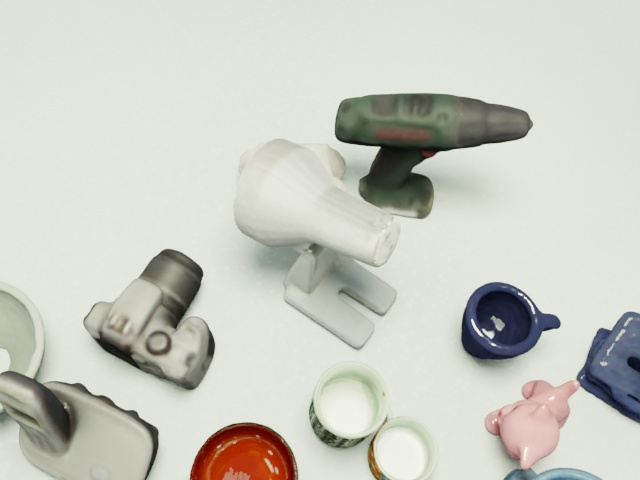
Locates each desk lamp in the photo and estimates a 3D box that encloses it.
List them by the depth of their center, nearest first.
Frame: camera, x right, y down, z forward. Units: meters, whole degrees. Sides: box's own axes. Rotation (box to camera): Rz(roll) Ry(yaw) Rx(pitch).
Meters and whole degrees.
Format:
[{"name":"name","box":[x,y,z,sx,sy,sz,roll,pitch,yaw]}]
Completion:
[{"name":"desk lamp","box":[0.006,0.002,0.671,0.203,0.213,0.118,33,64,11]}]

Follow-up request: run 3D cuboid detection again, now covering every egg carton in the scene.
[{"name":"egg carton","box":[-0.036,-0.079,0.789,0.150,0.069,0.107,-1,63,-7]}]

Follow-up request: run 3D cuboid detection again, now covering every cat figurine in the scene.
[{"name":"cat figurine","box":[0.246,0.203,0.648,0.128,0.118,0.067,-33,71,-20]}]

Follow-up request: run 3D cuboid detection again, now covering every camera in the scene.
[{"name":"camera","box":[-0.182,0.082,0.673,0.143,0.101,0.137,24,63,7]}]

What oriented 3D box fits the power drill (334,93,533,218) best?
[{"name":"power drill","box":[0.129,-0.114,0.747,0.229,0.208,0.075,8,62,-2]}]

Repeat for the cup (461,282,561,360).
[{"name":"cup","box":[0.224,0.110,0.706,0.118,0.095,0.091,2,63,-5]}]

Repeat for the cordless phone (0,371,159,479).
[{"name":"cordless phone","box":[-0.240,0.190,0.563,0.147,0.185,0.094,21,63,5]}]

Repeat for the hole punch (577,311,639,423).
[{"name":"hole punch","box":[0.392,0.158,0.702,0.108,0.091,0.101,32,64,10]}]

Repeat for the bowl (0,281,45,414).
[{"name":"bowl","box":[-0.384,0.132,0.640,0.167,0.075,0.167,3,63,-5]}]

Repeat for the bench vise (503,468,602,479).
[{"name":"bench vise","box":[0.285,0.302,0.544,0.207,0.220,0.122,38,65,13]}]
